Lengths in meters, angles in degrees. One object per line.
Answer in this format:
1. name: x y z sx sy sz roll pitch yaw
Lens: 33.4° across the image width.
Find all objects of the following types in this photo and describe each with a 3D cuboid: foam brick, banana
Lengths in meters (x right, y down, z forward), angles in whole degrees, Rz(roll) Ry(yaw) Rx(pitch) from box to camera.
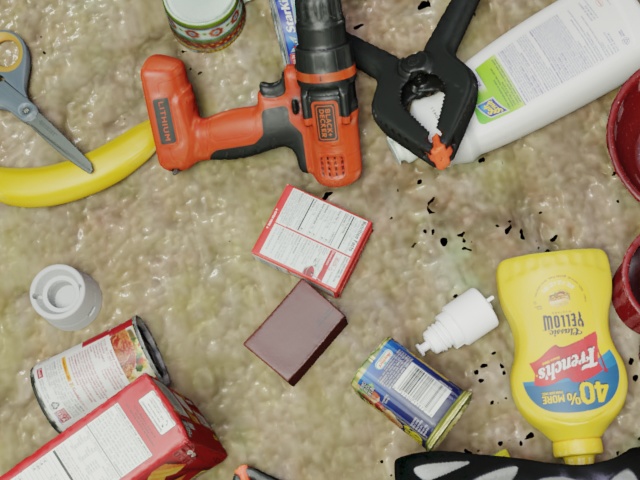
1. foam brick: -0.020 0.082 0.932 0.053 0.051 0.078 41 82 11
2. banana: -0.235 -0.068 0.992 0.198 0.037 0.069 -10 77 2

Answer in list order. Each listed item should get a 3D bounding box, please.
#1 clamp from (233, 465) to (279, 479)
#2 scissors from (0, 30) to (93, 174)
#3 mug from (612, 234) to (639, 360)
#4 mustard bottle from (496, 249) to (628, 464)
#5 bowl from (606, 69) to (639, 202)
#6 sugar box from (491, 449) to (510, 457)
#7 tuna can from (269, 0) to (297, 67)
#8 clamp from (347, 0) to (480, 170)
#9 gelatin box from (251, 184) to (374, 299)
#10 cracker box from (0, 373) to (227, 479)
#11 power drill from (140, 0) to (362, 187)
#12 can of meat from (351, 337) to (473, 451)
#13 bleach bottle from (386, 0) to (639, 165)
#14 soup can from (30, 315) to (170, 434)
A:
1. clamp: -0.034 0.273 0.892 0.120 0.039 0.171 -35 71 -10
2. scissors: -0.270 -0.138 1.006 0.202 0.016 0.096 24 73 19
3. mug: 0.291 0.050 0.901 0.093 0.081 0.117 14 77 7
4. mustard bottle: 0.208 0.107 0.905 0.096 0.058 0.191 -6 76 4
5. bowl: 0.330 -0.083 0.945 0.162 0.055 0.162 -1 76 4
6. sugar box: 0.160 0.269 0.868 0.093 0.048 0.176 -28 78 -18
7. tuna can: -0.023 -0.195 0.983 0.033 0.086 0.086 -14 76 -2
8. clamp: 0.077 -0.148 0.951 0.165 0.036 0.210 -13 54 15
9. gelatin box: -0.006 0.001 0.962 0.089 0.030 0.073 25 78 10
10. cracker box: -0.189 0.206 0.856 0.213 0.164 0.072 -36 74 -5
11. power drill: -0.059 -0.131 0.939 0.188 0.057 0.184 -1 114 14
12. can of meat: 0.076 0.129 0.888 0.084 0.102 0.057 37 81 14
13. bleach bottle: 0.174 -0.144 0.969 0.251 0.068 0.102 -27 67 1
14. soup can: -0.190 0.118 0.927 0.102 0.068 0.068 -26 76 -2
